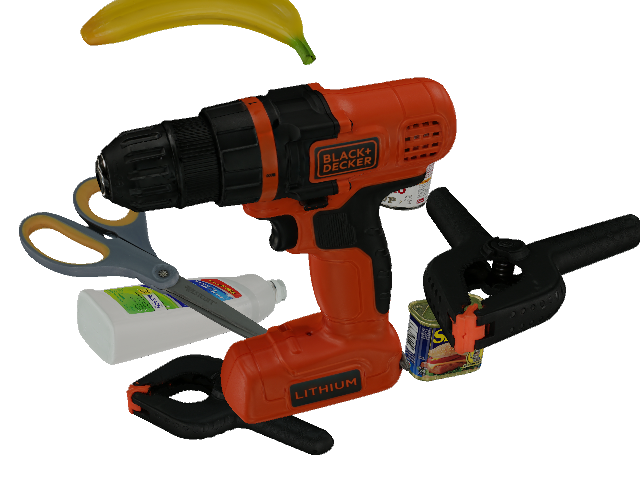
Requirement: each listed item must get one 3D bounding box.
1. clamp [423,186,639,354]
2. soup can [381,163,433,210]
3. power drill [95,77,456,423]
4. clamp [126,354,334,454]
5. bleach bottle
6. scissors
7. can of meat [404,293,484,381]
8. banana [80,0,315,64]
[{"bbox_3d":[0.120,0.014,0.749,0.165,0.036,0.209,12,29,27],"label":"clamp"},{"bbox_3d":[0.090,-0.092,1.155,0.068,0.102,0.068,5,29,-3],"label":"soup can"},{"bbox_3d":[-0.019,0.009,0.567,0.184,0.188,0.057,-11,37,-15],"label":"power drill"},{"bbox_3d":[-0.072,0.121,0.894,0.171,0.039,0.120,7,38,-3],"label":"clamp"},{"bbox_3d":[-0.157,0.080,1.284,0.250,0.068,0.103,-12,31,-34],"label":"bleach bottle"},{"bbox_3d":[-0.107,0.009,0.736,0.202,0.096,0.016,17,-39,7],"label":"scissors"},{"bbox_3d":[0.154,0.118,1.301,0.102,0.084,0.057,-7,29,-23],"label":"can of meat"},{"bbox_3d":[-0.100,-0.190,0.902,0.198,0.069,0.037,4,-33,0],"label":"banana"}]
